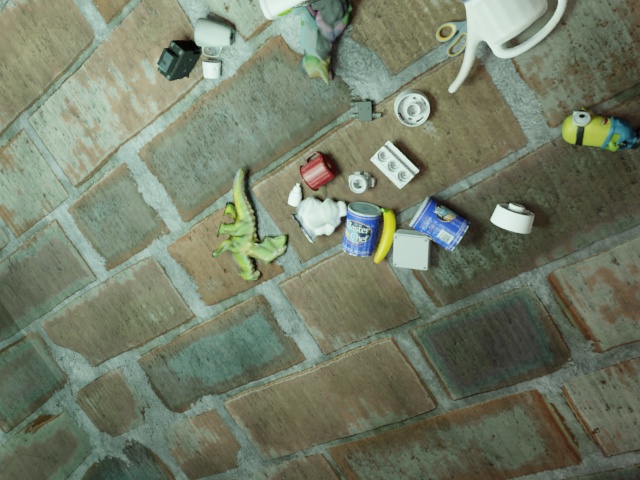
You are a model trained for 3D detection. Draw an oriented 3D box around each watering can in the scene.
[{"bbox_3d":[0.419,-0.535,1.257,0.344,0.106,0.222,-33,105,21],"label":"watering can"}]

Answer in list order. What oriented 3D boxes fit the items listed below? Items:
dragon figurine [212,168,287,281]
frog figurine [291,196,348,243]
[{"bbox_3d":[-0.224,-0.024,1.735,0.242,0.125,0.402,20,119,-6],"label":"dragon figurine"},{"bbox_3d":[0.005,-0.081,1.615,0.159,0.122,0.138,-34,83,0],"label":"frog figurine"}]
